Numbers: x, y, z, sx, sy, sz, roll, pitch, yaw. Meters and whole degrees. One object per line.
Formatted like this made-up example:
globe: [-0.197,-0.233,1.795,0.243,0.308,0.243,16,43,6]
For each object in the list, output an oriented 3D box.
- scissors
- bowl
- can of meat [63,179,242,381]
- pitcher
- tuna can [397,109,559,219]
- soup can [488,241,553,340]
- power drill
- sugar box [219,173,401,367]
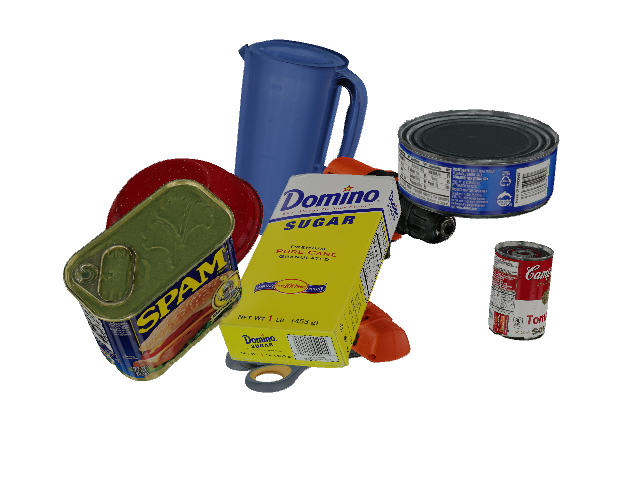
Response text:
scissors: [-0.006,0.143,1.214,0.201,0.016,0.096,1,24,-8]
bowl: [-0.138,-0.025,0.994,0.162,0.162,0.055,0,-41,20]
can of meat: [-0.096,0.027,0.646,0.057,0.102,0.084,38,-24,25]
pitcher: [-0.039,-0.129,1.376,0.144,0.243,0.149,2,23,-18]
tuna can: [0.084,-0.042,0.578,0.086,0.034,0.086,0,24,0]
soup can: [0.235,0.059,1.255,0.068,0.102,0.068,2,16,-1]
power drill: [0.062,0.023,1.070,0.057,0.188,0.185,-7,23,-32]
sugar box: [-0.003,0.017,0.823,0.093,0.048,0.176,2,45,19]
